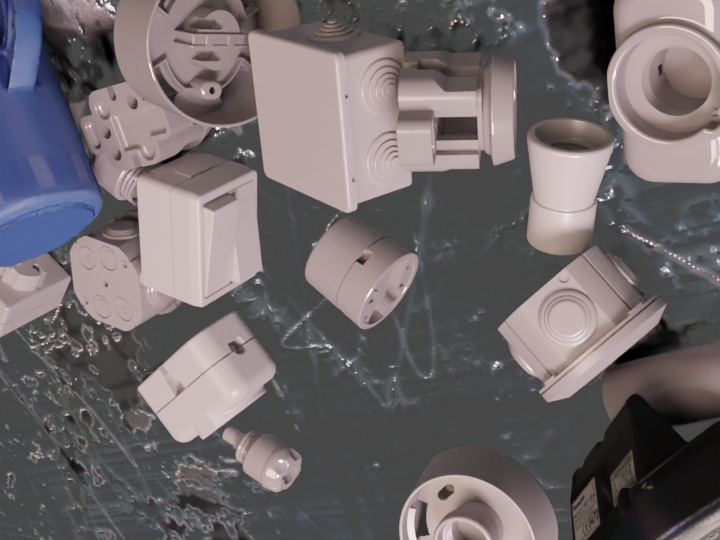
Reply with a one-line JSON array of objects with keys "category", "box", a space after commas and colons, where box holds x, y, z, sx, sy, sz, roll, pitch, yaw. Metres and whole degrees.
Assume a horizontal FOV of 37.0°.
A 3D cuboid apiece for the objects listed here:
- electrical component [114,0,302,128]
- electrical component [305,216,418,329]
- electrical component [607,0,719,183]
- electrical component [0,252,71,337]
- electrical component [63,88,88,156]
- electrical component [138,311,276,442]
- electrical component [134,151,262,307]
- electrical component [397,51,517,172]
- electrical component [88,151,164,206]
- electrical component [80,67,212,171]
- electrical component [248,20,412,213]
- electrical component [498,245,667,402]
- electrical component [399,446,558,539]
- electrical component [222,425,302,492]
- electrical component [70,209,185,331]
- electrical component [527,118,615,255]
[{"category": "electrical component", "box": [-0.089, -0.135, 0.623, 0.064, 0.099, 0.099, 19, 122, 35]}, {"category": "electrical component", "box": [0.000, 0.000, 0.651, 0.047, 0.055, 0.055, 36, 129, 21]}, {"category": "electrical component", "box": [0.150, -0.090, 0.493, 0.054, 0.059, 0.095, 5, 115, 34]}, {"category": "electrical component", "box": [-0.263, 0.002, 0.834, 0.047, 0.066, 0.076, 44, 131, 10]}, {"category": "electrical component", "box": [-0.214, -0.102, 0.765, 0.040, 0.040, 0.046, 24, 119, 25]}, {"category": "electrical component", "box": [-0.107, 0.080, 0.768, 0.059, 0.054, 0.095, 53, 131, 3]}, {"category": "electrical component", "box": [-0.104, -0.021, 0.710, 0.061, 0.062, 0.096, 19, 122, 28]}, {"category": "electrical component", "box": [0.052, -0.083, 0.561, 0.057, 0.078, 0.058, 0, 126, 10]}, {"category": "electrical component", "box": [-0.153, -0.065, 0.736, 0.062, 0.043, 0.043, 39, 129, 13]}, {"category": "electrical component", "box": [-0.132, -0.100, 0.694, 0.078, 0.057, 0.058, -6, 108, 38]}, {"category": "electrical component", "box": [-0.016, -0.090, 0.605, 0.100, 0.048, 0.099, 27, 130, 48]}, {"category": "electrical component", "box": [0.116, 0.028, 0.564, 0.051, 0.080, 0.080, 50, 131, 11]}, {"category": "electrical component", "box": [0.075, 0.163, 0.687, 0.099, 0.064, 0.099, 6, 106, 24]}, {"category": "electrical component", "box": [-0.074, 0.133, 0.784, 0.061, 0.035, 0.035, 29, 126, 24]}, {"category": "electrical component", "box": [-0.165, 0.001, 0.772, 0.080, 0.051, 0.080, 16, 121, 29]}, {"category": "electrical component", "box": [0.107, -0.041, 0.562, 0.044, 0.044, 0.065, 19, 127, 28]}]
